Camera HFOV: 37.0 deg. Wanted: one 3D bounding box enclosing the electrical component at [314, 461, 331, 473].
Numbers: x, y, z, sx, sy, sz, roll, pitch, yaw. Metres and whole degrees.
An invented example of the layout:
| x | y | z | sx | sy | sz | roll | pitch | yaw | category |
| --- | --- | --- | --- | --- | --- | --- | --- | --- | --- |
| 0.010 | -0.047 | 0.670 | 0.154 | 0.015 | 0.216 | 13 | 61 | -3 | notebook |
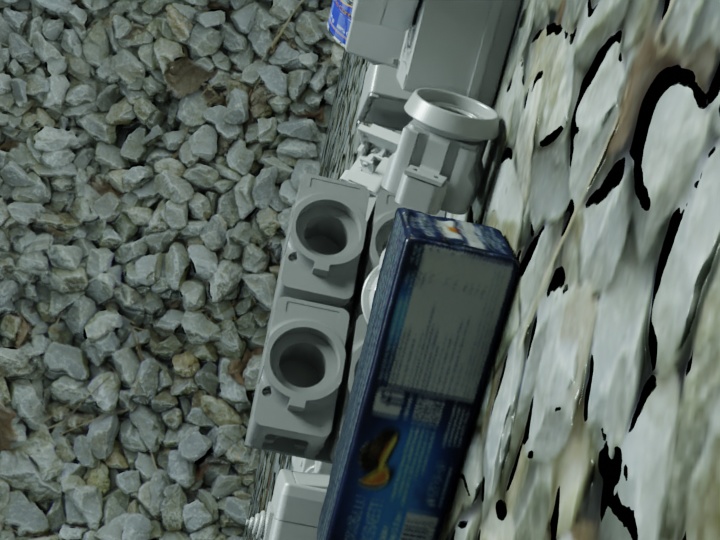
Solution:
| x | y | z | sx | sy | sz | roll | pitch | yaw | category |
| --- | --- | --- | --- | --- | --- | --- | --- | --- | --- |
| -0.008 | 0.141 | 0.814 | 0.040 | 0.046 | 0.040 | -168 | 90 | -84 | electrical component |

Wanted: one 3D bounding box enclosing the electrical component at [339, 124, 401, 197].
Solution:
| x | y | z | sx | sy | sz | roll | pitch | yaw | category |
| --- | --- | --- | --- | --- | --- | --- | --- | --- | --- |
| 0.015 | -0.081 | 0.914 | 0.063 | 0.042 | 0.081 | -55 | -24 | -22 | electrical component |

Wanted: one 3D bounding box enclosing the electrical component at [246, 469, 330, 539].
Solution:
| x | y | z | sx | sy | sz | roll | pitch | yaw | category |
| --- | --- | --- | --- | --- | --- | --- | --- | --- | --- |
| -0.020 | 0.153 | 0.654 | 0.062 | 0.096 | 0.061 | 160 | 122 | -83 | electrical component |

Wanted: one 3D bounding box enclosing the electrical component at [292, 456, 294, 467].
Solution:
| x | y | z | sx | sy | sz | roll | pitch | yaw | category |
| --- | --- | --- | --- | --- | --- | --- | --- | --- | --- |
| -0.041 | 0.178 | 1.067 | 0.055 | 0.045 | 0.045 | 110 | 170 | -51 | electrical component |

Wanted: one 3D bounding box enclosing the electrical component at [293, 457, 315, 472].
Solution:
| x | y | z | sx | sy | sz | roll | pitch | yaw | category |
| --- | --- | --- | --- | --- | --- | --- | --- | --- | --- |
| -0.035 | 0.189 | 0.969 | 0.099 | 0.048 | 0.099 | -99 | 21 | -73 | electrical component |

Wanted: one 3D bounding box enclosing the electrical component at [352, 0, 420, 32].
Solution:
| x | y | z | sx | sy | sz | roll | pitch | yaw | category |
| --- | --- | --- | --- | --- | --- | --- | --- | --- | --- |
| 0.004 | -0.195 | 0.660 | 0.083 | 0.076 | 0.047 | 116 | 165 | -69 | electrical component |

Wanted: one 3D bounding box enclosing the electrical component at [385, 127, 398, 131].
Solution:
| x | y | z | sx | sy | sz | roll | pitch | yaw | category |
| --- | --- | --- | --- | --- | --- | --- | --- | --- | --- |
| 0.036 | -0.163 | 1.030 | 0.066 | 0.048 | 0.055 | -128 | 43 | -83 | electrical component |

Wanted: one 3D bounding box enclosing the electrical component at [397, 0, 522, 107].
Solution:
| x | y | z | sx | sy | sz | roll | pitch | yaw | category |
| --- | --- | --- | --- | --- | --- | --- | --- | --- | --- |
| 0.066 | -0.166 | 0.683 | 0.078 | 0.057 | 0.113 | -96 | 19 | -72 | electrical component |

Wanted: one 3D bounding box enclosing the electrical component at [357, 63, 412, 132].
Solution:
| x | y | z | sx | sy | sz | roll | pitch | yaw | category |
| --- | --- | --- | --- | --- | --- | --- | --- | --- | --- |
| 0.036 | -0.158 | 0.931 | 0.096 | 0.062 | 0.061 | 130 | 152 | -78 | electrical component |

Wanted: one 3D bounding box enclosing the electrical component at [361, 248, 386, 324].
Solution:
| x | y | z | sx | sy | sz | roll | pitch | yaw | category |
| --- | --- | --- | --- | --- | --- | --- | --- | --- | --- |
| 0.033 | 0.015 | 0.631 | 0.057 | 0.058 | 0.078 | 128 | 154 | -71 | electrical component |

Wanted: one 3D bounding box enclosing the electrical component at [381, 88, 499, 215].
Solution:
| x | y | z | sx | sy | sz | roll | pitch | yaw | category |
| --- | --- | --- | --- | --- | --- | --- | --- | --- | --- |
| 0.049 | -0.072 | 0.637 | 0.078 | 0.058 | 0.057 | -48 | -24 | -65 | electrical component |

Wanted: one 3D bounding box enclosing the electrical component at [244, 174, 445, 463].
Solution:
| x | y | z | sx | sy | sz | roll | pitch | yaw | category |
| --- | --- | --- | --- | --- | --- | --- | --- | --- | --- |
| -0.007 | 0.033 | 0.731 | 0.060 | 0.105 | 0.186 | 113 | 168 | -62 | electrical component |

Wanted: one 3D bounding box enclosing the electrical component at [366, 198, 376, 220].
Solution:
| x | y | z | sx | sy | sz | roll | pitch | yaw | category |
| --- | --- | --- | --- | --- | --- | --- | --- | --- | --- |
| 0.000 | 0.000 | 0.905 | 0.121 | 0.079 | 0.063 | 109 | 153 | -51 | electrical component |

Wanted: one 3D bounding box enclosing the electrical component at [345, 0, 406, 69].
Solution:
| x | y | z | sx | sy | sz | roll | pitch | yaw | category |
| --- | --- | --- | --- | --- | --- | --- | --- | --- | --- |
| 0.042 | -0.187 | 0.762 | 0.048 | 0.100 | 0.099 | -63 | -9 | -56 | electrical component |
